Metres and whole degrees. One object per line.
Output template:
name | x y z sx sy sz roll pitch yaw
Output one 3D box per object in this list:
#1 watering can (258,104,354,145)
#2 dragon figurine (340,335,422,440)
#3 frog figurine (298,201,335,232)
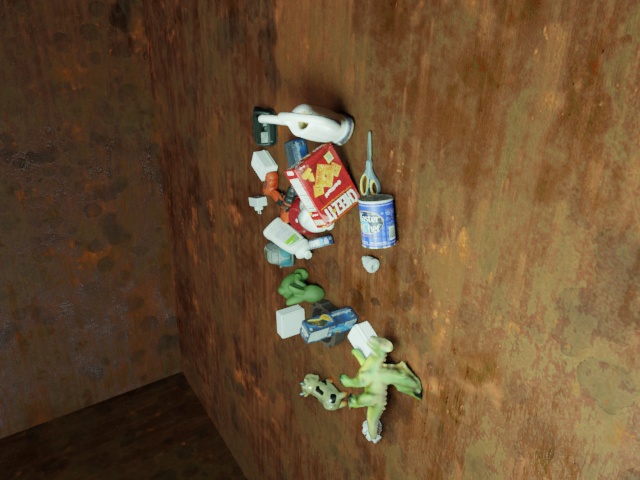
watering can | -0.039 -0.368 1.619 0.350 0.224 0.103 21 102 56
dragon figurine | 0.206 0.471 1.628 0.241 0.124 0.405 -8 109 37
frog figurine | 0.005 -0.089 1.761 0.159 0.125 0.135 -5 132 50
